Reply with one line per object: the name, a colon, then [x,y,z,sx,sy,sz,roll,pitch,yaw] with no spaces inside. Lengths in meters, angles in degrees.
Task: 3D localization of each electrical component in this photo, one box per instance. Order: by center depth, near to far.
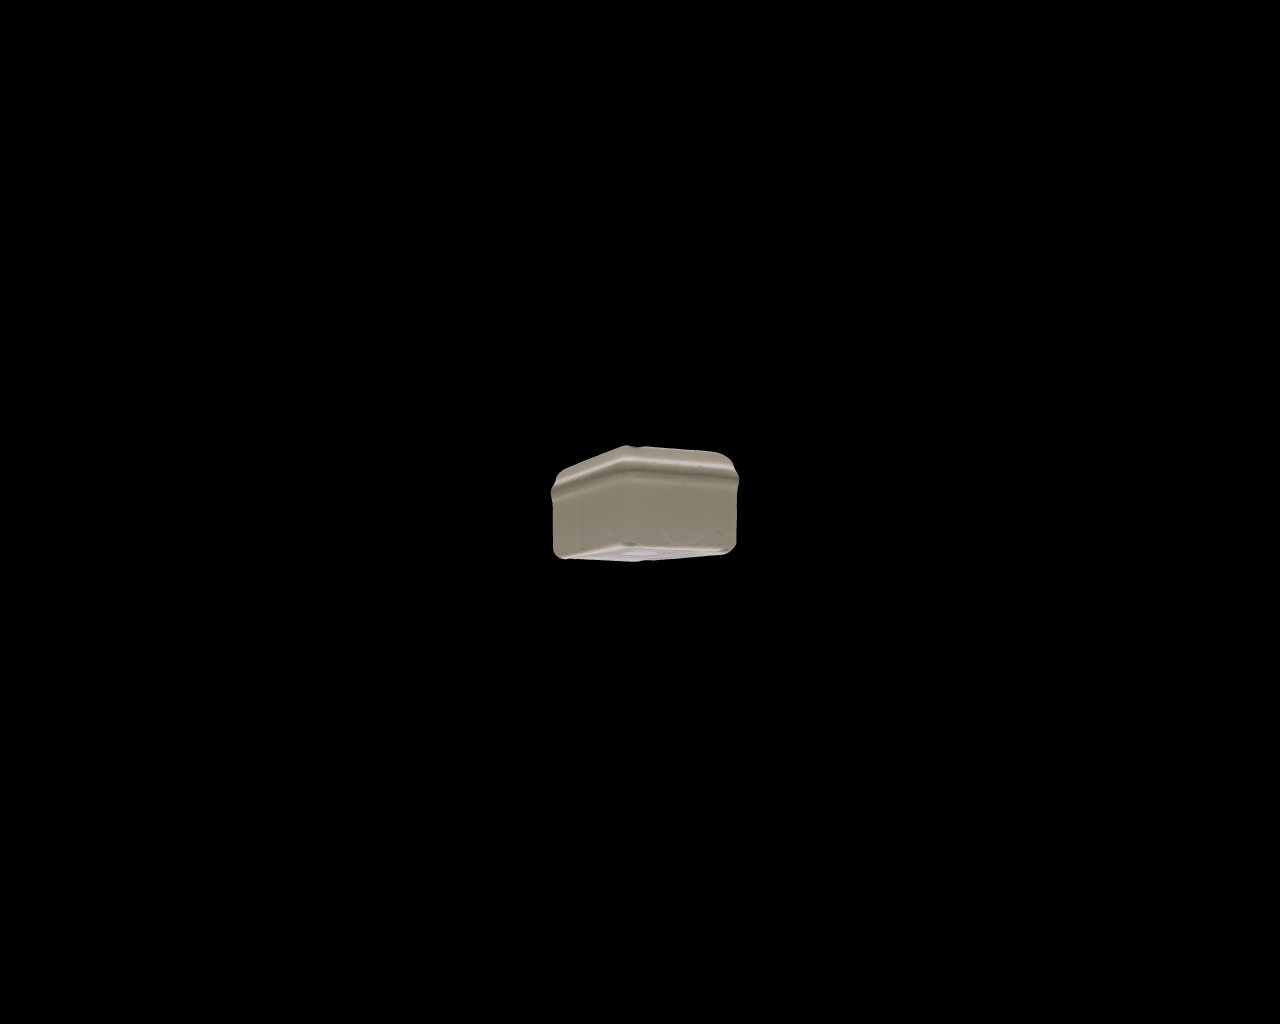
electrical component: [0.001,-0.003,0.650,0.078,0.057,0.113,4,-8,-27]
